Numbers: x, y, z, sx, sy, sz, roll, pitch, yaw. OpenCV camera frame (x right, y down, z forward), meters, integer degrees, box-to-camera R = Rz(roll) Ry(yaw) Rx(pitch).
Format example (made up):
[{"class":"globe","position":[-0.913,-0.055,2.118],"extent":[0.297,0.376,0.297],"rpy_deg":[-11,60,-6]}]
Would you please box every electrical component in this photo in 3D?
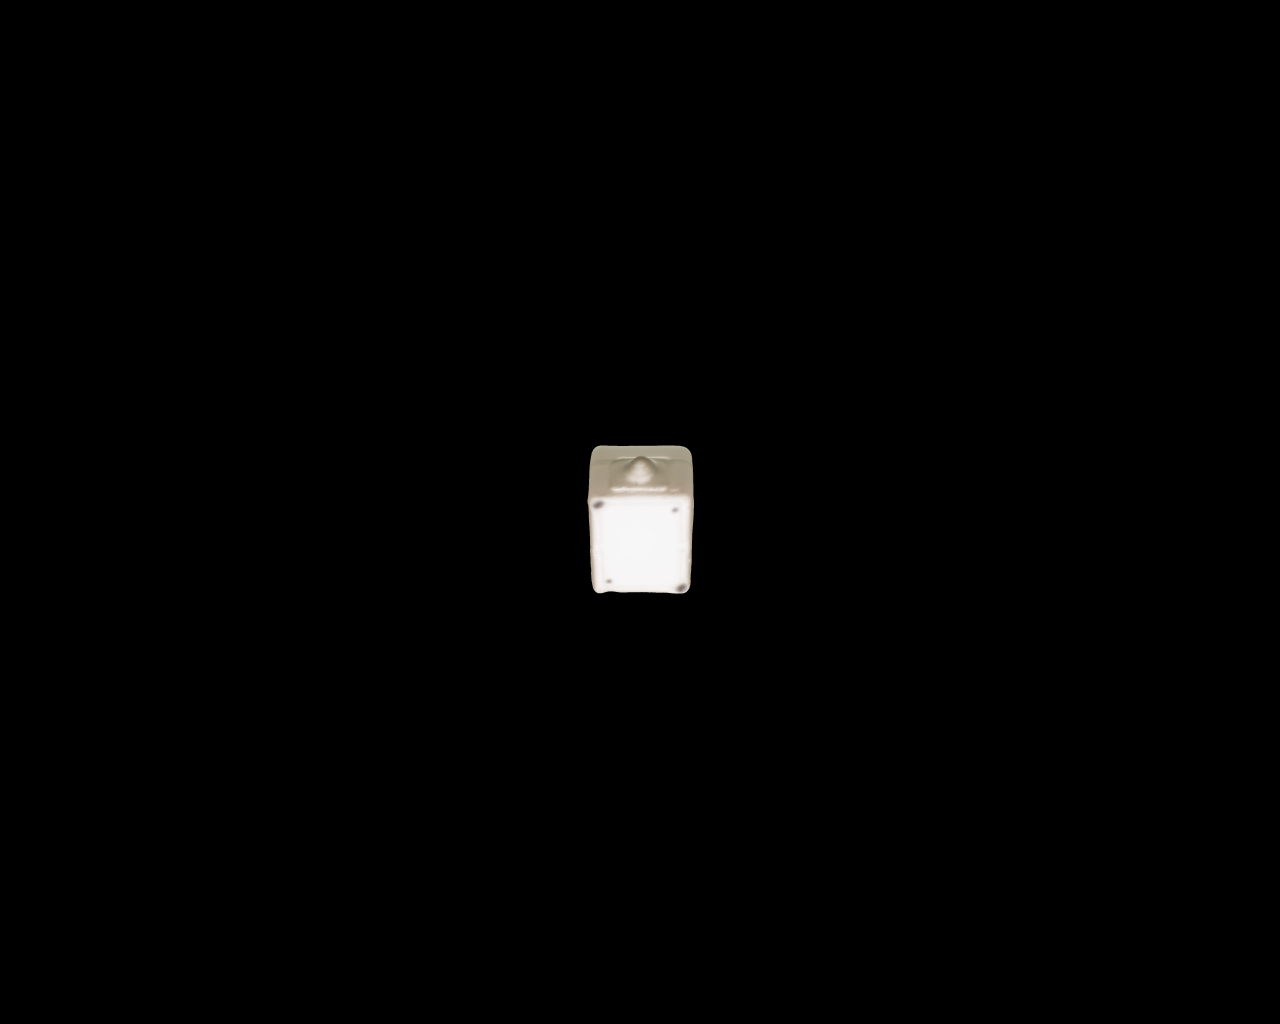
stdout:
[{"class":"electrical component","position":[0.001,-0.003,0.650],"extent":[0.062,0.096,0.061],"rpy_deg":[0,40,0]}]
